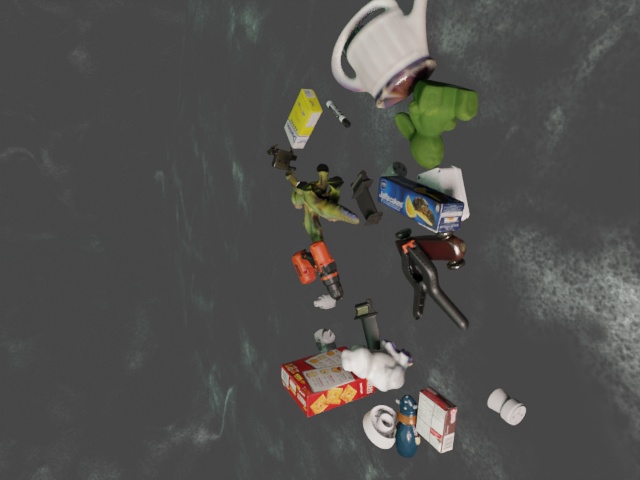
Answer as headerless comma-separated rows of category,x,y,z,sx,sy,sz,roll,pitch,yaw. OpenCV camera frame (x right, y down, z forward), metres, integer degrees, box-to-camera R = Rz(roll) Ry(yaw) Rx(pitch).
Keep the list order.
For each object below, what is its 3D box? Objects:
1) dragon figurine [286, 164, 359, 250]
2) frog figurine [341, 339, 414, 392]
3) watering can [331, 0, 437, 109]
dragon figurine,0.005,-0.076,1.512,0.418,0.123,0.237,-128,24,-46
frog figurine,0.129,0.314,1.265,0.140,0.160,0.120,49,138,46
watering can,0.169,-0.428,1.089,0.342,0.105,0.226,-36,77,33
